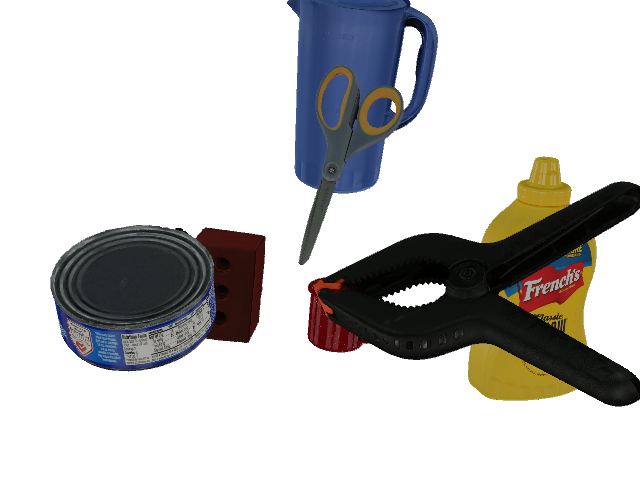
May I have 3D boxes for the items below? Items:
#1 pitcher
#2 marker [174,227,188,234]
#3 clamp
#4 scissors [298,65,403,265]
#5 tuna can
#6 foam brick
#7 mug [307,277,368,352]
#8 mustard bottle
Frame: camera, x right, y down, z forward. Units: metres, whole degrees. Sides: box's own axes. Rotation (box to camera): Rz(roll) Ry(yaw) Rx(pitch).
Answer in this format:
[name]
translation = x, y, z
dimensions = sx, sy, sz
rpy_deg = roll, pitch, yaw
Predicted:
[pitcher]
translation = 0.041, -0.184, 1.306
dimensions = 0.144, 0.243, 0.149
rpy_deg = -8, 28, -26
[marker]
translation = -0.141, 0.042, 1.099
dimensions = 0.020, 0.121, 0.020
rpy_deg = -2, 30, 1
[clamp]
translation = 0.101, 0.025, 0.662
dimensions = 0.210, 0.164, 0.036
rpy_deg = 1, -44, 26
[scissors]
translation = 0.031, -0.073, 1.036
dimensions = 0.096, 0.202, 0.016
rpy_deg = 2, -12, 5
[tuna can]
translation = -0.099, 0.030, 0.572
dimensions = 0.086, 0.034, 0.086
rpy_deg = -1, 37, 0
[foam brick]
translation = -0.075, 0.035, 0.853
dimensions = 0.053, 0.078, 0.051
rpy_deg = 6, 14, 5
[mug]
translation = 0.035, 0.109, 1.508
dimensions = 0.117, 0.081, 0.093
rpy_deg = 17, 23, 28
[mustard bottle]
translation = 0.171, 0.029, 0.847
dimensions = 0.096, 0.192, 0.058
rpy_deg = -3, 17, -17
